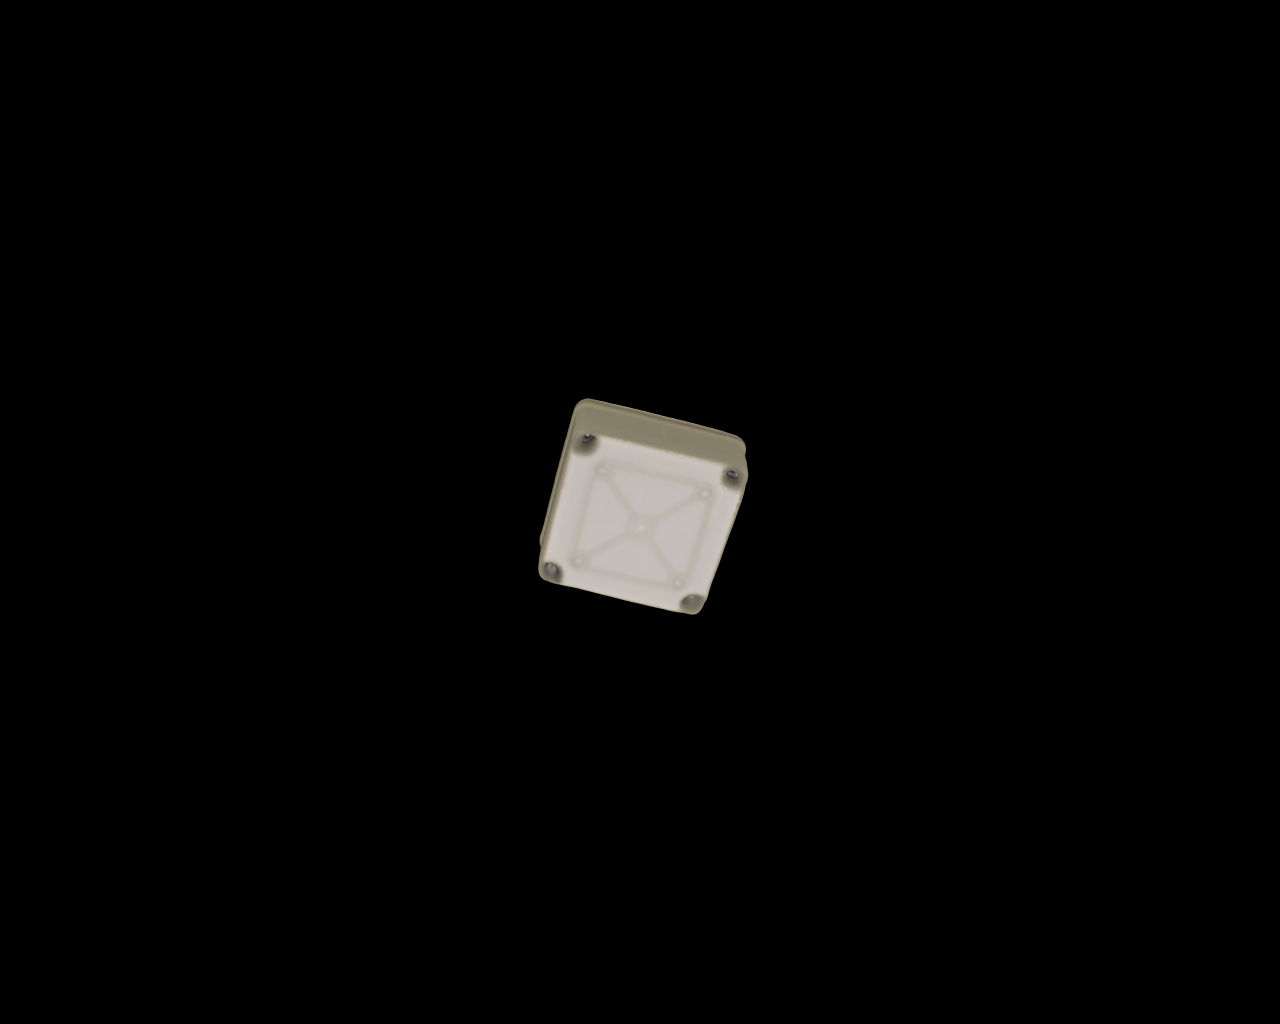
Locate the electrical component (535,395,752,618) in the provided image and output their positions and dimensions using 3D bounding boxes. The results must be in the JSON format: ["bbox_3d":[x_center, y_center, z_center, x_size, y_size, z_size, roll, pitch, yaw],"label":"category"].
[{"bbox_3d":[0.001,-0.003,0.650,0.109,0.108,0.056,14,26,-7],"label":"electrical component"}]
